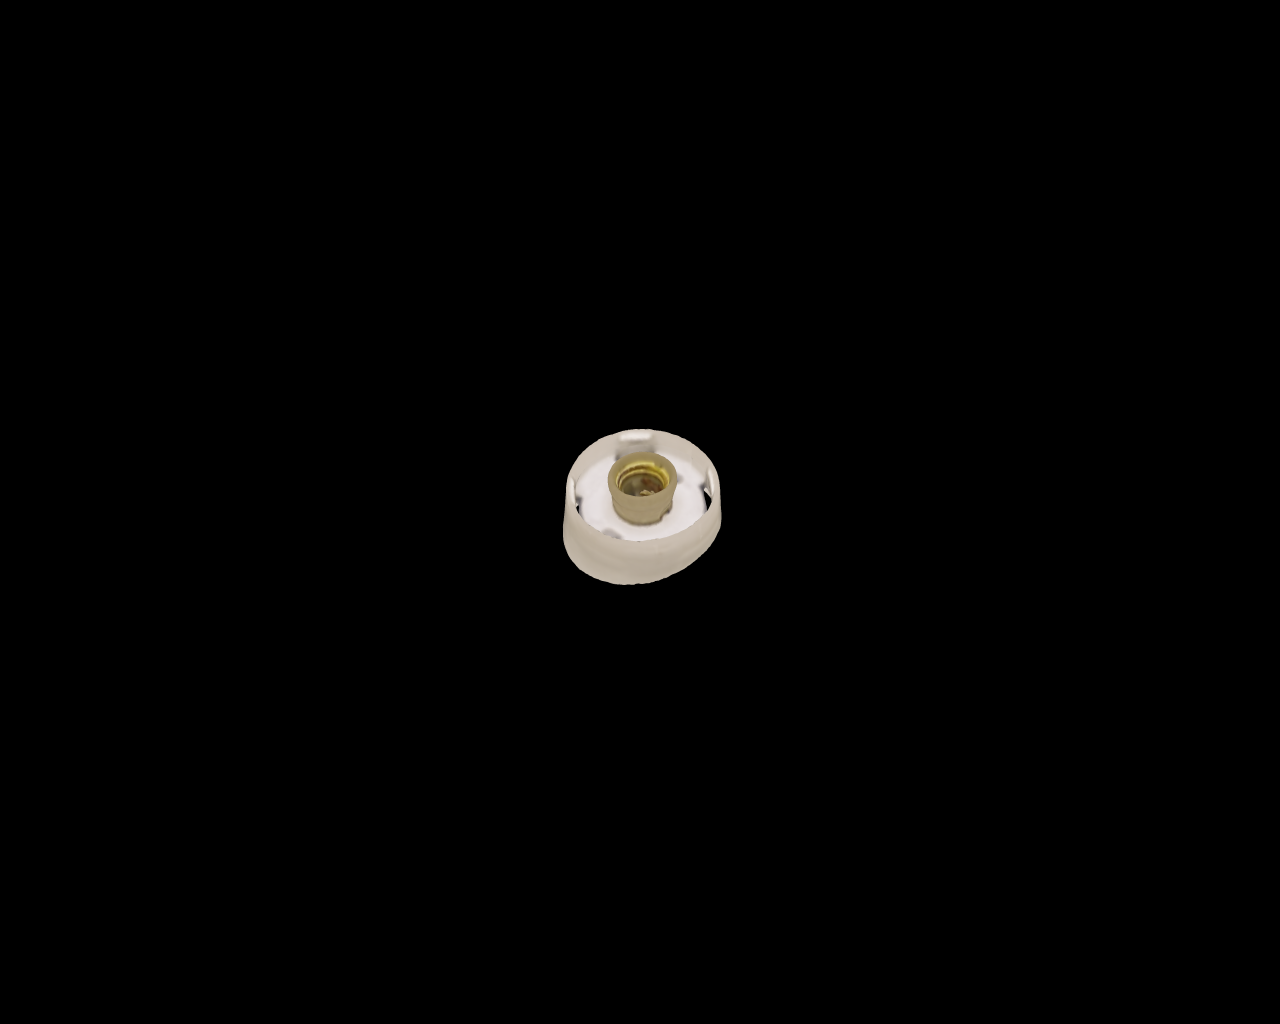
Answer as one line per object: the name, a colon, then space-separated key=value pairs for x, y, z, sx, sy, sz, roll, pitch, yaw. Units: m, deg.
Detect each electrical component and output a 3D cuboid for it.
electrical component: x=0.001 y=-0.003 z=0.650 sx=0.099 sy=0.099 sz=0.064 roll=0 pitch=-40 yaw=0
